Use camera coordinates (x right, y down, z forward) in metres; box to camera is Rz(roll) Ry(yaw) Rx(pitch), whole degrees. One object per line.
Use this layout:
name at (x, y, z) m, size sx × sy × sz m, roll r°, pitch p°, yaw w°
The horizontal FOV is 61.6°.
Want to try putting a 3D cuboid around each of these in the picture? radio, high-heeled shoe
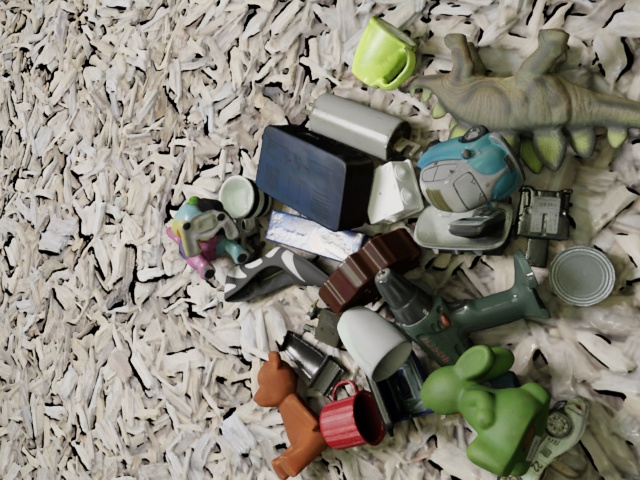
radio at (-0.015, -0.116, 0.953) m, size 0.230 × 0.073 × 0.131 m, roll 31°, pitch 121°, yaw 37°
high-heeled shoe at (-0.090, 0.086, 1.012) m, size 0.249 × 0.086 × 0.145 m, roll 22°, pitch 80°, yaw 47°

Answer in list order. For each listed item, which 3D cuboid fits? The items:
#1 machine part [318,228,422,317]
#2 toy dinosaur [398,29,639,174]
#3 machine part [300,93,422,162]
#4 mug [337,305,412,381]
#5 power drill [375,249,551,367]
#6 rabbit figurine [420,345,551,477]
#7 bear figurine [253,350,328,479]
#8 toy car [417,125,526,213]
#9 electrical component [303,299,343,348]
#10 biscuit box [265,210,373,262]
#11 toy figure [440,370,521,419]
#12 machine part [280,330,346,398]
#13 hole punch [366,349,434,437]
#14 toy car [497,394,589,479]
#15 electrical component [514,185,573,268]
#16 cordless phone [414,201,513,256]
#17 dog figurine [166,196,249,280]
machine part at (0.083, 0.055, 0.871) m, size 0.179 × 0.179 × 0.056 m, roll -44°, pitch 70°, yaw 22°
toy dinosaur at (0.308, -0.198, 0.788) m, size 0.472 × 0.105 × 0.198 m, roll 17°, pitch 105°, yaw 39°
machine part at (0.069, -0.199, 0.941) m, size 0.243 × 0.079 × 0.079 m, roll 27°, pitch 102°, yaw 29°
mug at (0.087, 0.149, 0.837) m, size 0.107 × 0.109 × 0.080 m, roll 44°, pitch 134°, yaw 33°
power drill at (0.217, 0.094, 0.791) m, size 0.207 × 0.086 × 0.231 m, roll -29°, pitch 116°, yaw 10°
rabbit figurine at (0.219, 0.224, 0.754) m, size 0.170 × 0.121 × 0.159 m, roll 22°, pitch 93°, yaw 41°
bear figurine at (-0.069, 0.312, 0.976) m, size 0.196 × 0.132 × 0.120 m, roll 51°, pitch 150°, yaw 9°
toy car at (0.198, -0.090, 0.772) m, size 0.162 × 0.103 × 0.109 m, roll 2°, pitch 134°, yaw 54°
electrical component at (0.016, 0.154, 0.982) m, size 0.102 × 0.045 × 0.078 m, roll 26°, pitch 100°, yaw 29°
biscuit box at (-0.002, -0.003, 0.984) m, size 0.203 × 0.059 × 0.062 m, roll 16°, pitch 90°, yaw 30°
toy figure at (0.235, 0.241, 0.845) m, size 0.154 × 0.057 × 0.064 m, roll -22°, pitch 37°, yaw 29°
machine part at (-0.020, 0.226, 1.007) m, size 0.139 × 0.039 × 0.084 m, roll 39°, pitch 113°, yaw 24°
hole punch at (0.127, 0.245, 0.887) m, size 0.092 × 0.115 × 0.142 m, roll -22°, pitch 76°, yaw -6°
toy car at (0.324, 0.307, 0.778) m, size 0.056 × 0.073 × 0.201 m, roll 39°, pitch 108°, yaw 29°
electrical component at (0.324, -0.019, 0.791) m, size 0.075 × 0.047 × 0.119 m, roll 10°, pitch 91°, yaw 14°
cordless phone at (0.200, -0.015, 0.797) m, size 0.147 × 0.184 × 0.088 m, roll 3°, pitch 95°, yaw 30°
dog figurine at (-0.247, -0.020, 1.069) m, size 0.219 × 0.108 × 0.191 m, roll 32°, pitch 148°, yaw 50°
